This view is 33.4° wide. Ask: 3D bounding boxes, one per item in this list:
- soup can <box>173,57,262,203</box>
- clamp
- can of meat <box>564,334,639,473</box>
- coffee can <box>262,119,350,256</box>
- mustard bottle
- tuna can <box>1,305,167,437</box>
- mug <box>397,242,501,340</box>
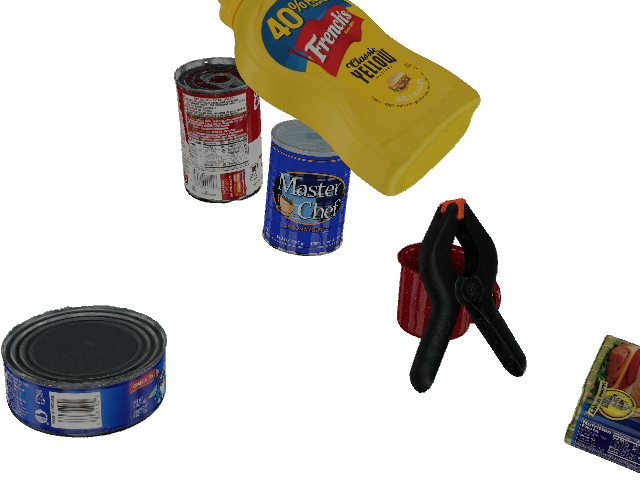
[{"bbox_3d":[-0.082,-0.089,0.873,0.068,0.102,0.068,-1,32,0],"label":"soup can"},{"bbox_3d":[0.117,0.052,0.942,0.120,0.171,0.039,-14,0,-35],"label":"clamp"},{"bbox_3d":[0.238,0.125,0.797,0.084,0.057,0.102,20,42,20],"label":"can of meat"},{"bbox_3d":[-0.016,-0.066,1.318,0.103,0.140,0.103,5,27,-3],"label":"coffee can"},{"bbox_3d":[0.003,-0.116,0.690,0.096,0.192,0.058,-42,-17,-32],"label":"mustard bottle"},{"bbox_3d":[-0.125,0.069,0.569,0.086,0.034,0.086,2,24,-1],"label":"tuna can"},{"bbox_3d":[0.139,0.059,1.169,0.117,0.081,0.093,9,25,12],"label":"mug"}]
